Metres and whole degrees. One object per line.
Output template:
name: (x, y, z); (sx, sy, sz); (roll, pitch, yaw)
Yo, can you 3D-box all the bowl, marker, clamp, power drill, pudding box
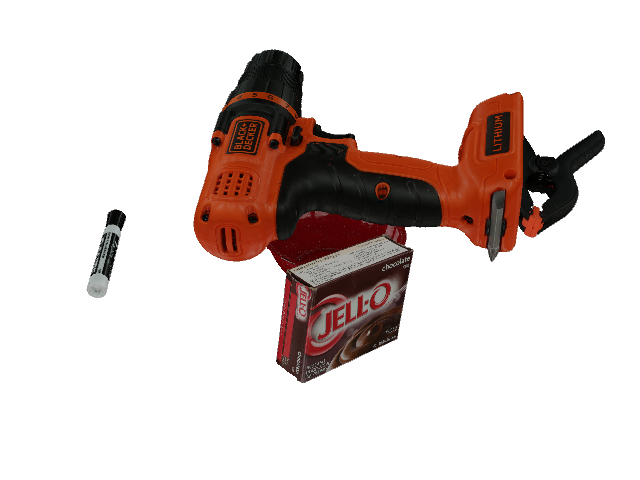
bowl: (0.013, 0.011, 1.183); (0.162, 0.055, 0.162); (2, 32, -1)
marker: (-0.211, 0.010, 1.059); (0.020, 0.020, 0.121); (0, 39, 1)
clamp: (0.221, -0.075, 1.108); (0.120, 0.039, 0.171); (16, 45, 17)
power drill: (0.027, -0.055, 0.646); (0.188, 0.057, 0.184); (2, 43, 8)
pudding box: (0.019, 0.053, 0.857); (0.113, 0.090, 0.039); (-22, 42, -40)
